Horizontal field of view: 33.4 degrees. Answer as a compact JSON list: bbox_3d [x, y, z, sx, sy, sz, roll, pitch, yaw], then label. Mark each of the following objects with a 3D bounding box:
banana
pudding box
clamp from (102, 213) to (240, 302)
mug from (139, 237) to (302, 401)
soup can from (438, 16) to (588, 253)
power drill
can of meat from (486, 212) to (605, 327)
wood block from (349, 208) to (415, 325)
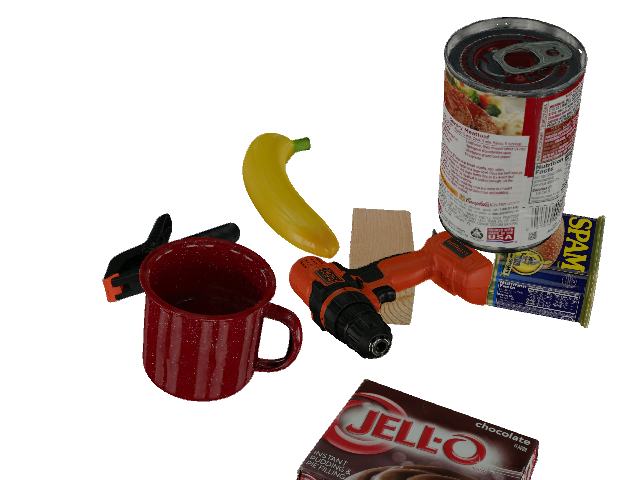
[{"bbox_3d":[-0.031,-0.048,0.918,0.069,0.037,0.198,-3,34,-7],"label":"banana"},{"bbox_3d":[0.055,0.131,0.599,0.114,0.039,0.089,19,35,19],"label":"pudding box"},{"bbox_3d":[-0.172,0.017,1.199,0.120,0.039,0.171,-3,29,30],"label":"clamp"},{"bbox_3d":[-0.070,0.060,0.742,0.117,0.081,0.093,13,34,4],"label":"mug"},{"bbox_3d":[0.095,-0.052,0.543,0.068,0.102,0.068,-2,42,1],"label":"soup can"},{"bbox_3d":[0.080,0.051,1.090,0.187,0.057,0.185,-12,28,-21],"label":"power drill"},{"bbox_3d":[0.189,0.018,0.893,0.084,0.057,0.102,10,43,13],"label":"can of meat"},{"bbox_3d":[0.088,0.034,1.563,0.091,0.090,0.206,4,25,0],"label":"wood block"}]
